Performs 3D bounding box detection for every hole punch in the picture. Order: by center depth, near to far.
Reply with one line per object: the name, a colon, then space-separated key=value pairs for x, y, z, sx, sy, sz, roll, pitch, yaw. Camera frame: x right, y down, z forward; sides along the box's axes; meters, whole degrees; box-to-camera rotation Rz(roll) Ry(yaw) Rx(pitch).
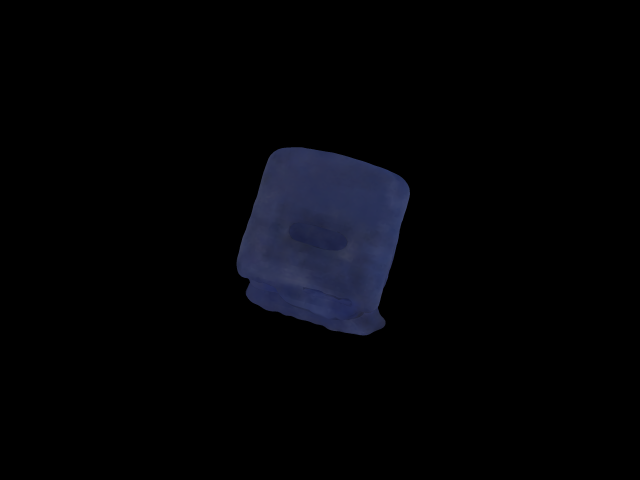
hole punch: x=0.004 y=0.001 z=0.400 sx=0.108 sy=0.091 sz=0.101 roll=15 pitch=58 yaw=9
